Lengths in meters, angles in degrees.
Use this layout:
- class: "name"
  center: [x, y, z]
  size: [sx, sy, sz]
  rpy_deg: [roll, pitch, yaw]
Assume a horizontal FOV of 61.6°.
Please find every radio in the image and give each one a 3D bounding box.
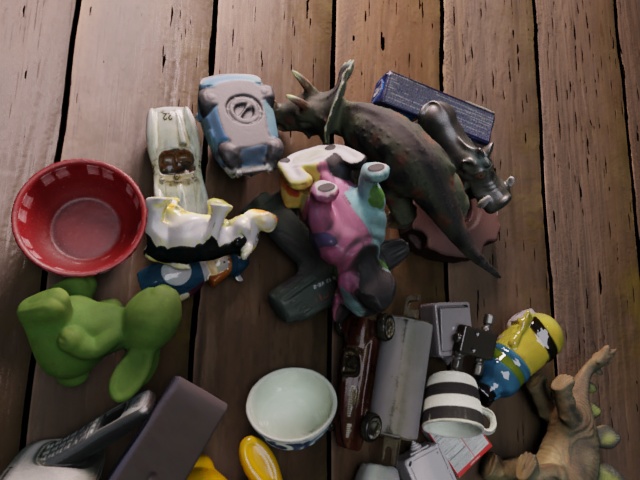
- class: "radio"
  center: [-0.207, 0.280, 0.648]
  size: [0.073, 0.131, 0.229]
  rpy_deg: [35, 72, -8]

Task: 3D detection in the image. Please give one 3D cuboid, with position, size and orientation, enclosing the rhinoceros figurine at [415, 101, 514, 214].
- class: "rhinoceros figurine"
  center: [0.213, -0.124, 0.800]
  size: [0.073, 0.112, 0.190]
  rpy_deg: [-32, 85, -19]

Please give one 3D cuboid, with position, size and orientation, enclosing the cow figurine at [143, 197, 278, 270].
- class: "cow figurine"
  center: [-0.142, -0.005, 0.702]
  size: [0.167, 0.068, 0.098]
  rpy_deg: [6, 94, -8]

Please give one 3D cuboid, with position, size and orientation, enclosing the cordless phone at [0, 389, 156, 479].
- class: "cordless phone"
  center: [-0.269, 0.255, 0.611]
  size: [0.184, 0.147, 0.088]
  rpy_deg: [-34, 104, 2]

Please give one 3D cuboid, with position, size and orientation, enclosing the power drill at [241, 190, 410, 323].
- class: "power drill"
  center: [-0.002, -0.002, 0.797]
  size: [0.232, 0.086, 0.207]
  rpy_deg: [-35, 97, -19]

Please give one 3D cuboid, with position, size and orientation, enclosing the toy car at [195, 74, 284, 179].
- class: "toy car"
  center: [-0.114, -0.151, 0.771]
  size: [0.109, 0.103, 0.161]
  rpy_deg: [-13, 73, -20]

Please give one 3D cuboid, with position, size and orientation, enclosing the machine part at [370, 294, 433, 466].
- class: "machine part"
  center: [0.116, 0.199, 0.786]
  size: [0.079, 0.079, 0.243]
  rpy_deg: [13, 76, -14]

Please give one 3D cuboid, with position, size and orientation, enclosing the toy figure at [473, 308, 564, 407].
- class: "toy figure"
  center: [0.304, 0.186, 0.841]
  size: [0.089, 0.082, 0.180]
  rpy_deg: [46, 69, 3]

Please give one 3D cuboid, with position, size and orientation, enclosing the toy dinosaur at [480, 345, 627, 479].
- class: "toy dinosaur"
  center: [0.355, 0.372, 0.812]
  size: [0.198, 0.105, 0.471]
  rpy_deg: [36, 77, -11]

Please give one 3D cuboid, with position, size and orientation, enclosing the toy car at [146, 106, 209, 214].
- class: "toy car"
  center: [-0.201, -0.092, 0.760]
  size: [0.073, 0.056, 0.201]
  rpy_deg: [-7, 81, -18]

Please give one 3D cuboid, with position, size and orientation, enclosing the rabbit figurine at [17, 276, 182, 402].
- class: "rabbit figurine"
  center: [-0.252, 0.114, 0.656]
  size: [0.170, 0.121, 0.159]
  rpy_deg: [-11, 91, 0]

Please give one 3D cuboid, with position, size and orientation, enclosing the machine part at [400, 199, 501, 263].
- class: "machine part"
  center: [0.211, -0.048, 0.872]
  size: [0.179, 0.056, 0.179]
  rpy_deg: [3, 80, -15]

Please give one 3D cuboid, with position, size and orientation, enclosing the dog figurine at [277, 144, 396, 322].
- class: "dog figurine"
  center: [0.029, 0.000, 0.717]
  size: [0.108, 0.192, 0.218]
  rpy_deg: [-23, 123, -23]

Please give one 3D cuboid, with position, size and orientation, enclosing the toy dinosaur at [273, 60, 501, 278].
- class: "toy dinosaur"
  center: [0.105, -0.116, 0.752]
  size: [0.405, 0.192, 0.131]
  rpy_deg: [39, 82, 26]

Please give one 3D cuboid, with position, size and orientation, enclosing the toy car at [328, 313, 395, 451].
- class: "toy car"
  center: [0.050, 0.189, 0.759]
  size: [0.053, 0.089, 0.202]
  rpy_deg: [27, 70, -48]

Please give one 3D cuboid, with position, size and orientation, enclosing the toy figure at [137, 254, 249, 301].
- class: "toy figure"
  center: [-0.170, 0.045, 0.744]
  size: [0.154, 0.058, 0.064]
  rpy_deg: [-17, 102, -20]

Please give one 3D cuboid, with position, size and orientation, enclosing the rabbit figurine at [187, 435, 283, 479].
- class: "rabbit figurine"
  center: [-0.095, 0.340, 0.679]
  size: [0.173, 0.121, 0.162]
  rpy_deg: [6, 55, 5]

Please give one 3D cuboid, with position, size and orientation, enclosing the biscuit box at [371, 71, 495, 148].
- class: "biscuit box"
  center: [0.185, -0.210, 0.893]
  size: [0.203, 0.059, 0.063]
  rpy_deg: [19, 77, -13]

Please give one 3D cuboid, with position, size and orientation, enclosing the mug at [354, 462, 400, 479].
- class: "mug"
  center: [0.078, 0.362, 0.734]
  size: [0.081, 0.109, 0.107]
  rpy_deg: [11, 63, -9]

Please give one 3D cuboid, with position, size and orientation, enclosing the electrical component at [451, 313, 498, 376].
- class: "electrical component"
  center: [0.228, 0.151, 0.796]
  size: [0.063, 0.021, 0.094]
  rpy_deg: [18, 83, -14]
